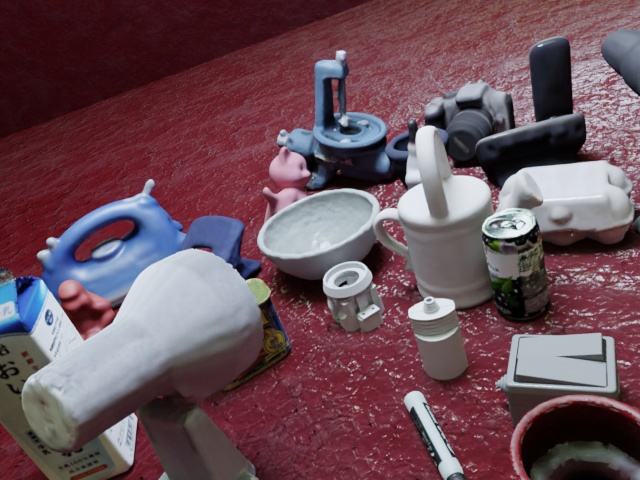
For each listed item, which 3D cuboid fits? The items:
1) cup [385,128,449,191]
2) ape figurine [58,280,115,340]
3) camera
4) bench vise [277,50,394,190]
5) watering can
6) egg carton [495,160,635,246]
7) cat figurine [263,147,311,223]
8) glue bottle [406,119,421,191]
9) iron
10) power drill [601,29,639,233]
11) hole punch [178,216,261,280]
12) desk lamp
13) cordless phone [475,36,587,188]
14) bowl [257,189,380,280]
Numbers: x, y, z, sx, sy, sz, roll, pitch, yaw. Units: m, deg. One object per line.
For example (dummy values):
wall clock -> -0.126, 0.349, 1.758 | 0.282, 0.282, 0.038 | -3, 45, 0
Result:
cup -> 0.152, -0.099, 0.828 | 0.091, 0.095, 0.117 | -19, 29, 1
ape figurine -> -0.329, 0.097, 0.785 | 0.078, 0.092, 0.076 | -23, 29, -7
camera -> 0.230, -0.191, 0.931 | 0.142, 0.101, 0.137 | 0, 35, 32
bench vise -> 0.009, -0.187, 0.935 | 0.207, 0.220, 0.121 | -10, 30, 17
watering can -> 0.143, -0.033, 0.615 | 0.173, 0.194, 0.101 | -18, 29, 3
egg carton -> 0.284, -0.040, 0.672 | 0.150, 0.069, 0.107 | -3, 33, 27
cat figurine -> -0.055, -0.088, 0.909 | 0.067, 0.118, 0.128 | -2, 33, 29
glue bottle -> 0.130, -0.067, 0.704 | 0.037, 0.173, 0.078 | -1, 34, 29
iron -> -0.328, 0.019, 0.867 | 0.259, 0.142, 0.118 | -30, 31, -18
power drill -> 0.365, -0.094, 0.571 | 0.075, 0.209, 0.229 | -22, 29, -4
hole punch -> -0.152, 0.026, 0.800 | 0.108, 0.091, 0.101 | 3, 36, 35
desk lamp -> -0.122, 0.141, 0.456 | 0.117, 0.214, 0.203 | -1, 34, 30
cordless phone -> 0.282, -0.176, 0.786 | 0.147, 0.185, 0.094 | -15, 29, 8
bowl -> 0.007, 0.003, 0.761 | 0.167, 0.075, 0.167 | -15, 29, 9
